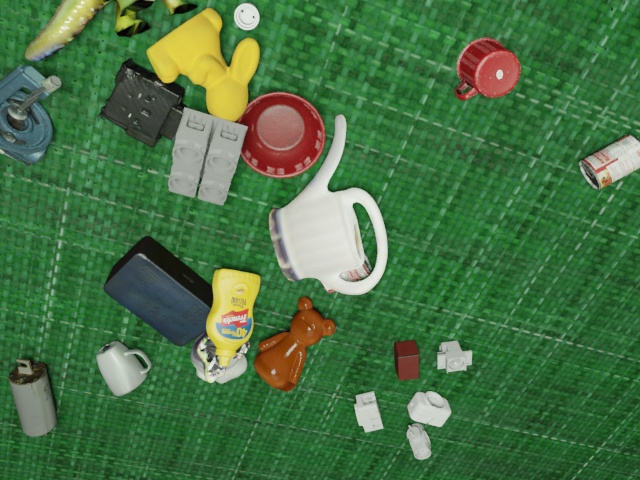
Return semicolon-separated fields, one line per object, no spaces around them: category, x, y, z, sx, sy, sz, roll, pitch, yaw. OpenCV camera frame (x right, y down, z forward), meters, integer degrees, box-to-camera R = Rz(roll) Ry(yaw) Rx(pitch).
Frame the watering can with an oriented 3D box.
watering can;0.003;-0.050;0.998;0.224;0.105;0.345;-14;100;12

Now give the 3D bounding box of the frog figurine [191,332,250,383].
frog figurine;-0.216;0.251;1.148;0.123;0.157;0.139;26;75;3

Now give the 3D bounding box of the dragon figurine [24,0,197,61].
dragon figurine;-0.312;-0.448;0.774;0.410;0.123;0.241;-19;101;4
